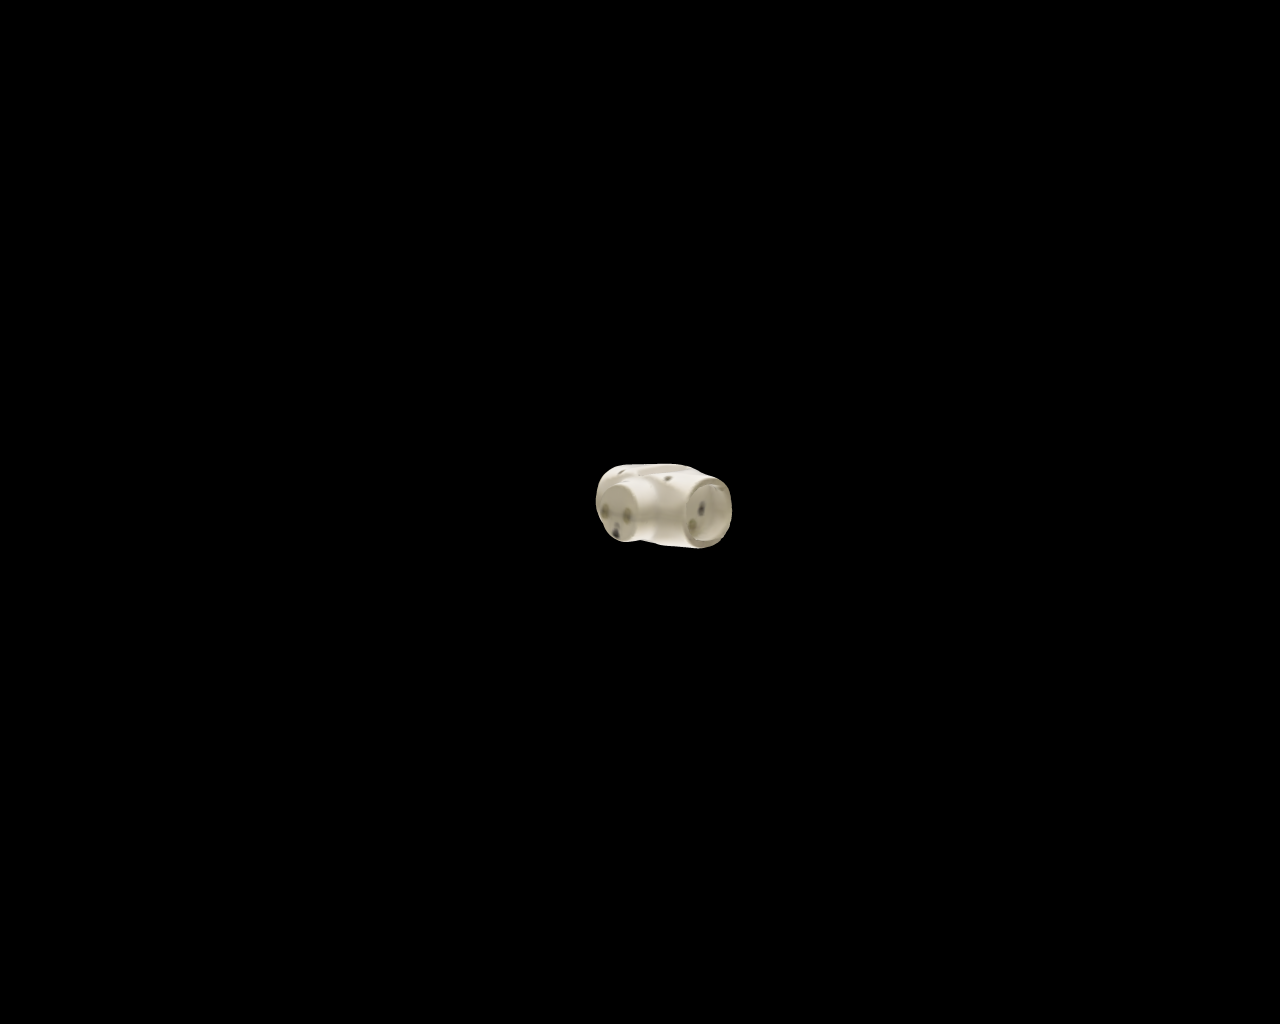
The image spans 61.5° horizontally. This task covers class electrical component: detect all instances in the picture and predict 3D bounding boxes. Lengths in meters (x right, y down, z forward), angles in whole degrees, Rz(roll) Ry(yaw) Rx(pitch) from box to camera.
[{"bbox_3d":[0.001,-0.003,0.650,0.079,0.043,0.077,-10,15,-42],"label":"electrical component"}]
